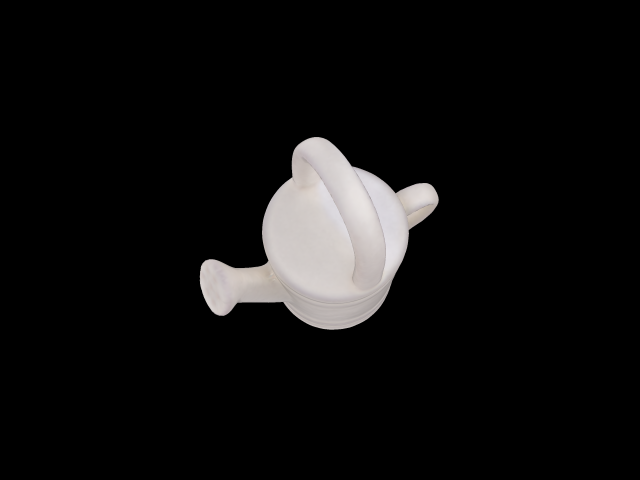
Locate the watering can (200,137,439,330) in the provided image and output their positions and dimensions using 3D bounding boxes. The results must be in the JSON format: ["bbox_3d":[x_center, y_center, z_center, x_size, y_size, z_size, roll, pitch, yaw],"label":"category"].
[{"bbox_3d":[0.005,0.003,0.399,0.101,0.194,0.173,40,76,12],"label":"watering can"}]
